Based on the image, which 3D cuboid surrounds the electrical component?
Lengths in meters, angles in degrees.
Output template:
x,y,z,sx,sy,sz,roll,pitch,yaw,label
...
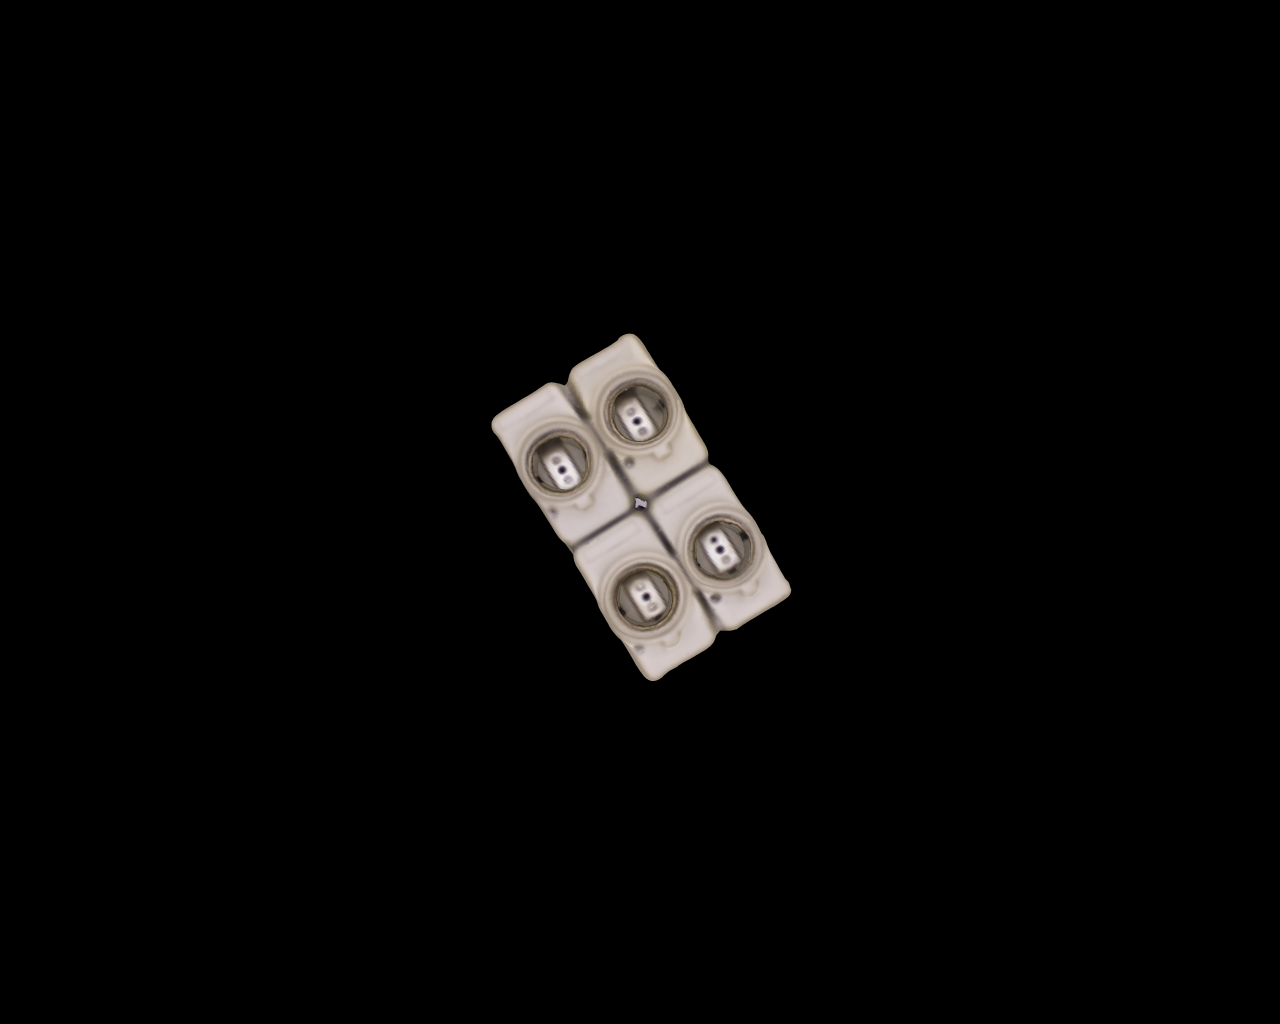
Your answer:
x,y,z,sx,sy,sz,roll,pitch,yaw,label
0.001,-0.003,0.650,0.105,0.186,0.060,-32,-4,-2,electrical component
